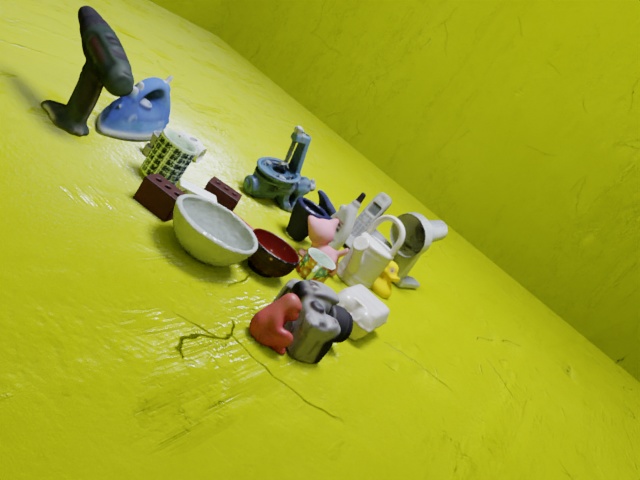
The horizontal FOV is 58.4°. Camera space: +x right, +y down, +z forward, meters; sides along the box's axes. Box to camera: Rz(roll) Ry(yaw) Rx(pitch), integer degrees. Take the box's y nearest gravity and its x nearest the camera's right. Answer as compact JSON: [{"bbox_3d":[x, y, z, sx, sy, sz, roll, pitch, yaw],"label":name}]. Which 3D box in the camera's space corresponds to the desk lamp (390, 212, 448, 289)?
[{"bbox_3d":[0.262,0.024,1.624,0.117,0.213,0.204,46,19,29],"label":"desk lamp"}]

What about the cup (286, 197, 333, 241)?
[{"bbox_3d":[-0.030,-0.040,1.416,0.118,0.095,0.091,27,19,-30],"label":"cup"}]

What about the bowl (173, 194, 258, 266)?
[{"bbox_3d":[-0.198,-0.005,1.021,0.168,0.074,0.167,34,17,-11],"label":"bowl"}]

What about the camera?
[{"bbox_3d":[0.003,0.138,0.997,0.137,0.100,0.143,25,20,-34],"label":"camera"}]

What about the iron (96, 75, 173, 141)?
[{"bbox_3d":[-0.409,-0.312,1.301,0.119,0.141,0.258,35,17,-6],"label":"iron"}]

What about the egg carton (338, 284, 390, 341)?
[{"bbox_3d":[0.080,0.147,1.181,0.107,0.069,0.151,42,17,15],"label":"egg carton"}]

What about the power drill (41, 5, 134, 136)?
[{"bbox_3d":[-0.455,-0.323,1.119,0.229,0.208,0.076,46,19,28],"label":"power drill"}]

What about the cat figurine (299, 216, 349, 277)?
[{"bbox_3d":[0.012,0.005,1.342,0.127,0.117,0.067,43,18,20],"label":"cat figurine"}]

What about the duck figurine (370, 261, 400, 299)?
[{"bbox_3d":[0.163,0.087,1.479,0.078,0.086,0.104,14,28,-52],"label":"duck figurine"}]

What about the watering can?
[{"bbox_3d":[0.129,0.027,1.383,0.101,0.194,0.173,38,17,5],"label":"watering can"}]

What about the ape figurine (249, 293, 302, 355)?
[{"bbox_3d":[-0.063,0.125,0.913,0.076,0.092,0.078,33,17,-13],"label":"ape figurine"}]

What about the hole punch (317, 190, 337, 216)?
[{"bbox_3d":[0.021,-0.077,1.624,0.101,0.091,0.108,26,20,-33],"label":"hole punch"}]

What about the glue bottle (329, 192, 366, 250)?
[{"bbox_3d":[0.066,-0.057,1.519,0.078,0.173,0.037,45,18,25],"label":"glue bottle"}]

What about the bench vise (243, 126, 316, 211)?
[{"bbox_3d":[-0.080,-0.194,1.511,0.121,0.219,0.208,43,18,20],"label":"bench vise"}]

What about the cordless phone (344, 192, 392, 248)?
[{"bbox_3d":[0.156,-0.030,1.608,0.147,0.185,0.094,43,18,21],"label":"cordless phone"}]
